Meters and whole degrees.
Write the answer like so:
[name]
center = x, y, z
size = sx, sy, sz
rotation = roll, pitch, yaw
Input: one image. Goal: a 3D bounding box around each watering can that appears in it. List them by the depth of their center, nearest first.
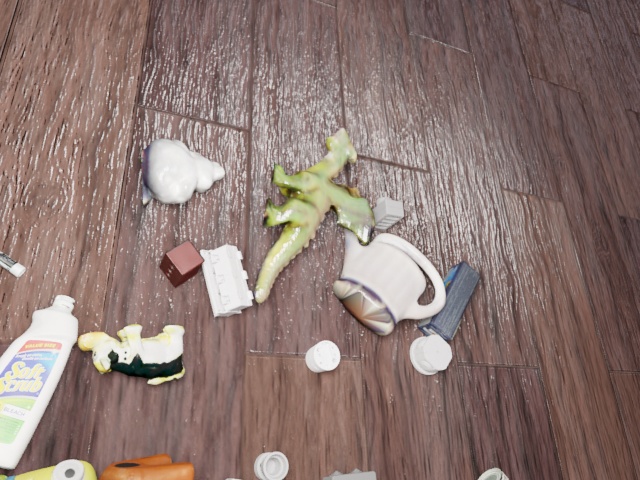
[watering can]
center = 0.108, 0.057, 1.113
size = 0.350, 0.102, 0.228
rotation = 39, 55, 11

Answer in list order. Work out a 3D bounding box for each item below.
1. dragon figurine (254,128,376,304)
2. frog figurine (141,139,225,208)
[dragon figurine]
center = 0.003, -0.054, 1.069
size = 0.242, 0.120, 0.417
rotation = 9, 69, -10
[frog figurine]
center = -0.263, -0.132, 1.000
size = 0.160, 0.120, 0.140
rotation = -3, 49, -16
